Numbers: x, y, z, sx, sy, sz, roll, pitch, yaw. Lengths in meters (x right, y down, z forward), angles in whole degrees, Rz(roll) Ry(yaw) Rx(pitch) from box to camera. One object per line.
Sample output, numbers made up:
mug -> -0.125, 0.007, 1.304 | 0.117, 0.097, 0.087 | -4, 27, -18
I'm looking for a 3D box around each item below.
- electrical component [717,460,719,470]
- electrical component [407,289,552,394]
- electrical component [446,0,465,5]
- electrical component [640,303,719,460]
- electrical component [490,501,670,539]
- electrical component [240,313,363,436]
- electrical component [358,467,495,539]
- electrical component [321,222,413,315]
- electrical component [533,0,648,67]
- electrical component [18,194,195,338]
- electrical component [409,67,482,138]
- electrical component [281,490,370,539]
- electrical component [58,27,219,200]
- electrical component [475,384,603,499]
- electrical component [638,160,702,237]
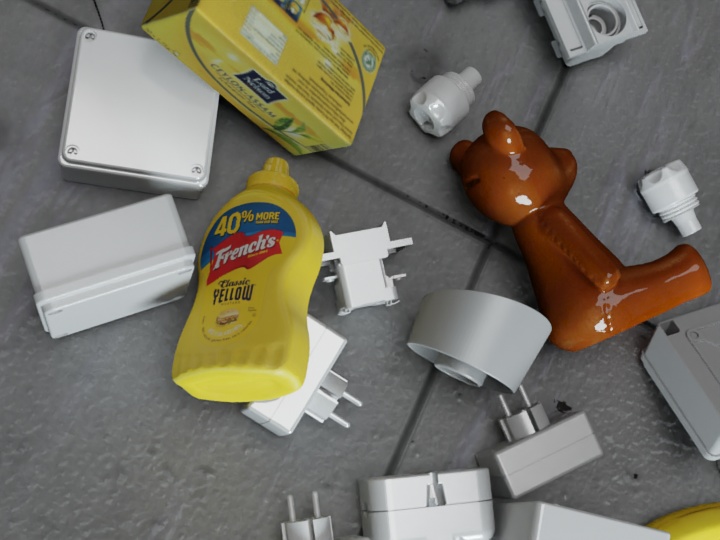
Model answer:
electrical component -> 0.323, 0.156, 0.885 | 0.040, 0.046, 0.040 | 3, 79, -13
electrical component -> 0.088, 0.052, 0.820 | 0.099, 0.099, 0.064 | 27, 80, -7
electrical component -> 0.099, -0.252, 0.909 | 0.055, 0.045, 0.045 | -17, 84, -17
electrical component -> 0.303, 0.084, 0.866 | 0.109, 0.056, 0.108 | -15, 54, -16
electrical component -> 0.156, 0.210, 0.801 | 0.109, 0.109, 0.056 | 15, 73, -11
electrical component -> -0.034, 0.089, 0.809 | 0.076, 0.047, 0.083 | 33, 73, -6
electrical component -> 0.050, 0.182, 0.808 | 0.095, 0.054, 0.059 | -3, 80, -14
electrical component -> 0.000, 0.000, 0.838 | 0.081, 0.042, 0.063 | -11, 84, -15
electrical component -> 0.182, -0.242, 0.918 | 0.079, 0.063, 0.121 | -21, 85, -17
electrical component -> -0.178, -0.001, 0.760 | 0.109, 0.108, 0.056 | -18, 82, -16
electrical component -> 0.073, -0.142, 0.882 | 0.062, 0.043, 0.043 | -43, 91, -18
electrical component -> -0.038, 0.201, 0.787 | 0.083, 0.047, 0.075 | -6, 81, -15
electrical component -> -0.165, -0.117, 0.812 | 0.109, 0.056, 0.108 | 8, 78, -12
electrical component -> 0.132, 0.127, 0.843 | 0.083, 0.047, 0.075 | -22, 85, -17
electrical component -> 0.268, -0.059, 0.914 | 0.043, 0.043, 0.062 | -28, 88, -17
